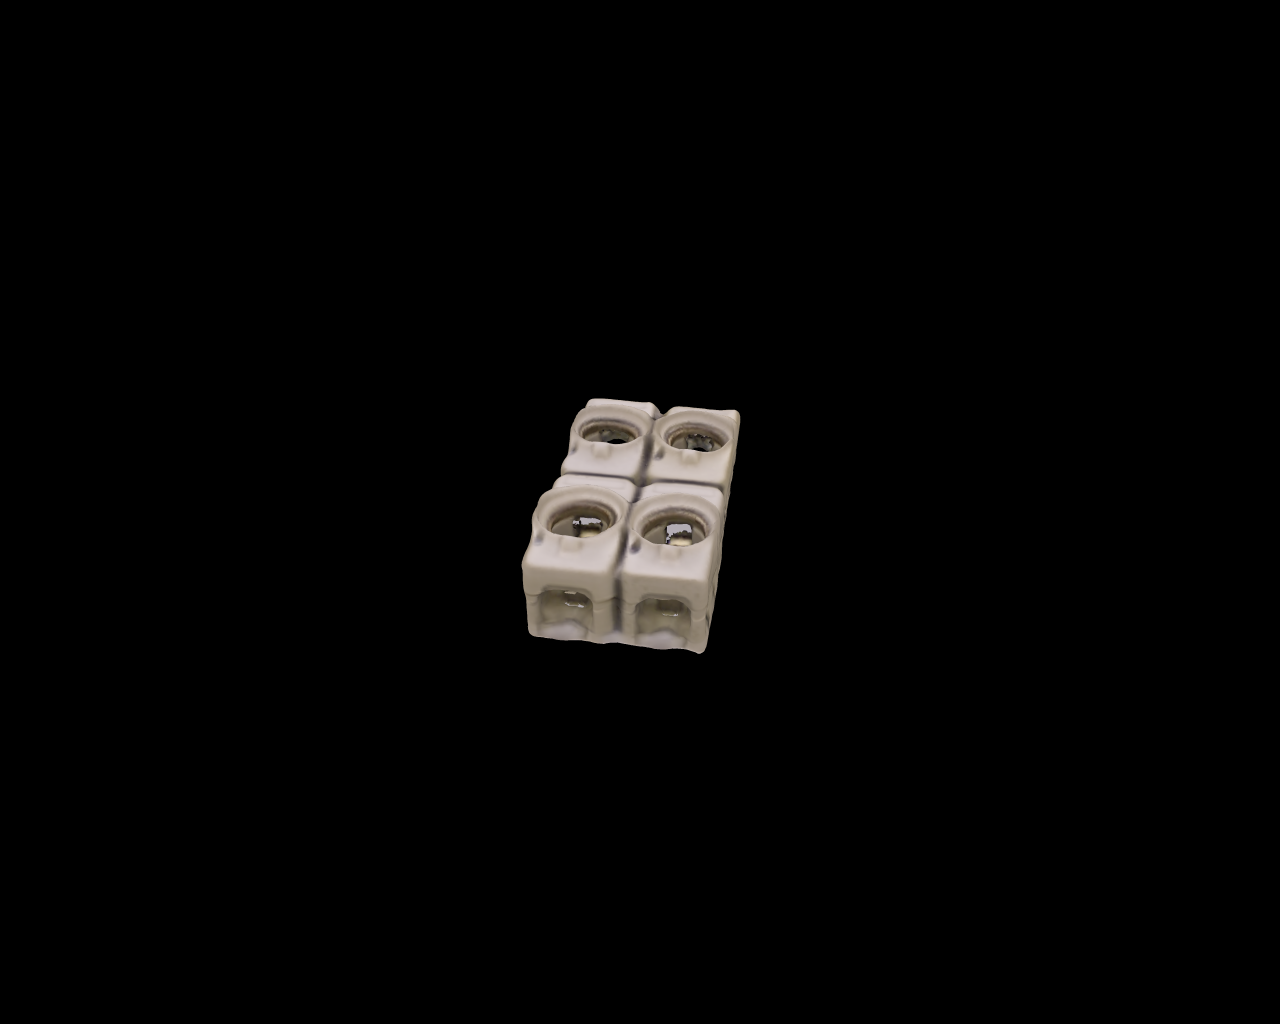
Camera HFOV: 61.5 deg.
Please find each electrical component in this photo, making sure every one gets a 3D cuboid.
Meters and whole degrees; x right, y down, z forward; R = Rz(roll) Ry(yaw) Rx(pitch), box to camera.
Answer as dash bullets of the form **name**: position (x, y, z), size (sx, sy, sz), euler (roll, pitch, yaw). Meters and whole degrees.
- **electrical component**: position (0.001, -0.003, 0.650), size (0.105, 0.060, 0.186), euler (6, 37, 8)
